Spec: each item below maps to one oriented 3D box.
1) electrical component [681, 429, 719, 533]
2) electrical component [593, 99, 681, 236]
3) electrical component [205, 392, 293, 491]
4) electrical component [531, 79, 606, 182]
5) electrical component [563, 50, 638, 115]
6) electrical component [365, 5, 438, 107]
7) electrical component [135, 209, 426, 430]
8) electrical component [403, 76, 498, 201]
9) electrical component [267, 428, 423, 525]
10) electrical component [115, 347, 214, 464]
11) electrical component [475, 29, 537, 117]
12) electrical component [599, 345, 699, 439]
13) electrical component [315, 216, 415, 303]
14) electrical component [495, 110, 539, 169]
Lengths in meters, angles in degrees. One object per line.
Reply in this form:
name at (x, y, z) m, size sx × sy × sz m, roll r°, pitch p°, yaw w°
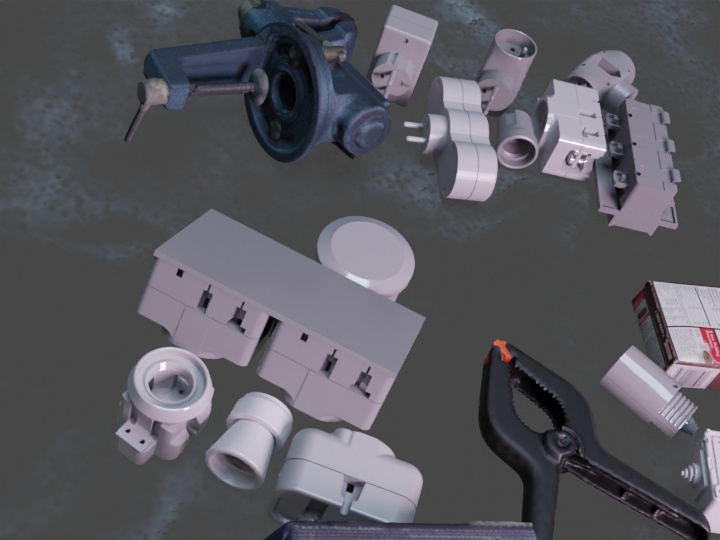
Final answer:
electrical component at (0.292, 0.168, 0.829) m, size 0.096 × 0.061 × 0.061 m, roll 8°, pitch 50°, yaw -2°
electrical component at (0.268, -0.102, 1.036) m, size 0.079 × 0.063 × 0.121 m, roll 12°, pitch 49°, yaw -9°
electrical component at (-0.076, 0.119, 0.752) m, size 0.045 × 0.045 × 0.055 m, roll 26°, pitch 48°, yaw 3°
electrical component at (0.200, -0.137, 1.051) m, size 0.056 × 0.050 × 0.089 m, roll 11°, pitch 49°, yaw -10°
electrical component at (0.260, -0.184, 1.113) m, size 0.079 × 0.043 × 0.077 m, roll 43°, pitch 52°, yaw 17°
electrical component at (0.033, -0.190, 1.016) m, size 0.047 × 0.083 × 0.075 m, roll 20°, pitch 49°, yaw -2°
electrical component at (-0.057, 0.036, 0.789) m, size 0.186 × 0.060 × 0.105 m, roll 27°, pitch 23°, yaw 4°
electrical component at (0.076, -0.124, 0.997) m, size 0.074 × 0.052 × 0.138 m, roll 5°, pitch 50°, yaw -15°
electrical component at (-0.009, 0.151, 0.742) m, size 0.095 × 0.053 × 0.059 m, roll 21°, pitch 48°, yaw -1°
electrical component at (-0.134, 0.090, 0.747) m, size 0.058 × 0.057 × 0.078 m, roll 35°, pitch 50°, yaw 11°
electrical component at (0.134, -0.181, 1.046) m, size 0.043 × 0.077 × 0.079 m, roll 24°, pitch 48°, yaw 1°
electrical component at (0.239, 0.104, 0.871) m, size 0.081 × 0.043 × 0.043 m, roll 42°, pitch 51°, yaw 16°
electrical component at (0.000, 0.000, 0.870) m, size 0.080 × 0.051 × 0.080 m, roll 9°, pitch 50°, yaw -11°
electrical component at (0.150, -0.126, 1.033) m, size 0.040 × 0.040 × 0.046 m, roll 12°, pitch 44°, yaw -9°
